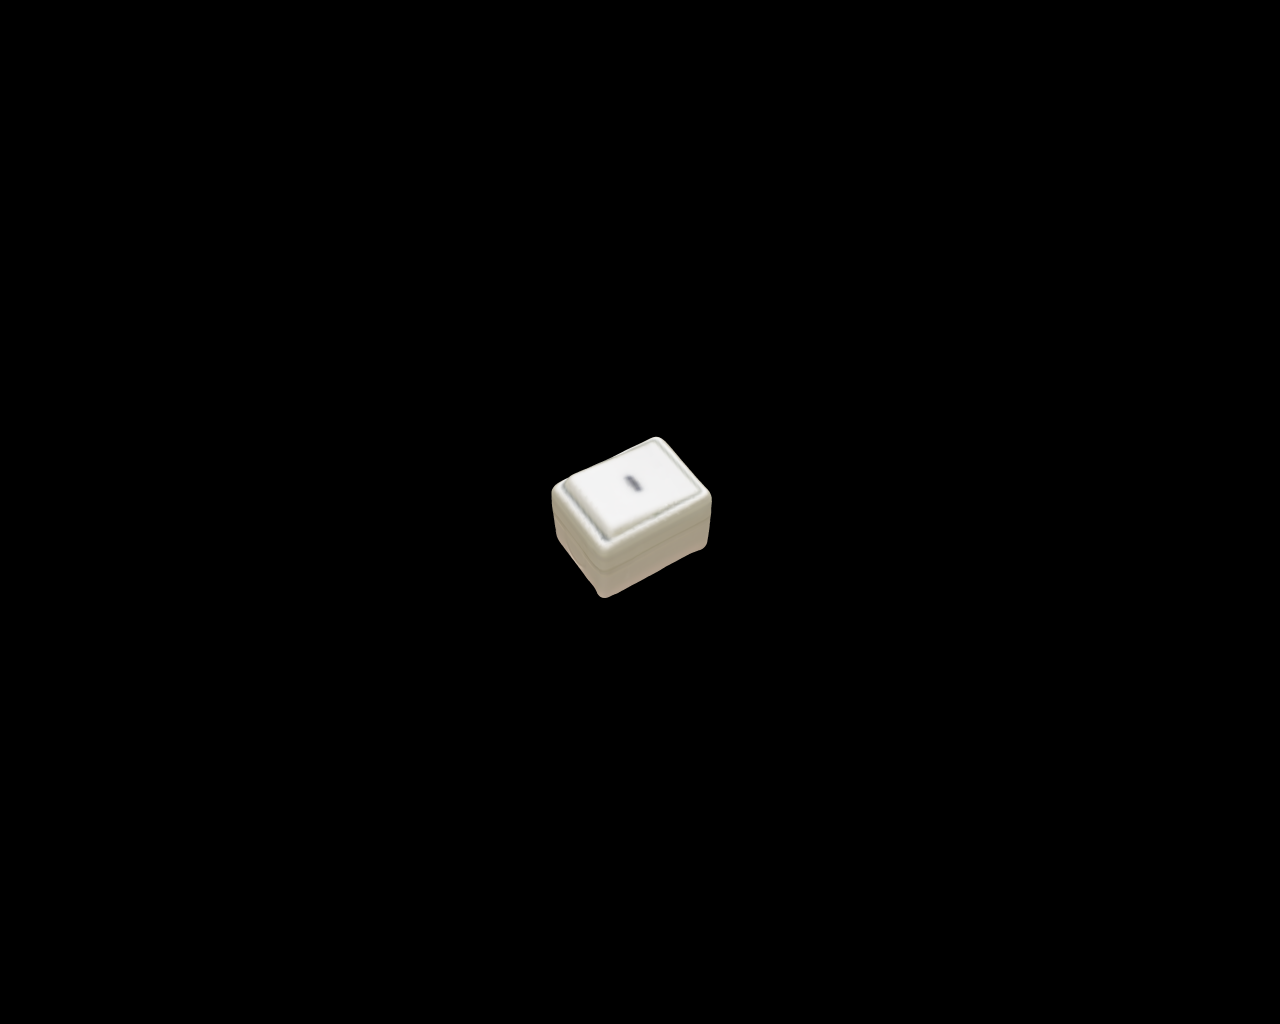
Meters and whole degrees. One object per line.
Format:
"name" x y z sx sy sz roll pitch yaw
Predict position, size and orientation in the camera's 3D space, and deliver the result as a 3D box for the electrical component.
"electrical component" 0.001 -0.003 0.650 0.096 0.062 0.061 -27 -33 -19
